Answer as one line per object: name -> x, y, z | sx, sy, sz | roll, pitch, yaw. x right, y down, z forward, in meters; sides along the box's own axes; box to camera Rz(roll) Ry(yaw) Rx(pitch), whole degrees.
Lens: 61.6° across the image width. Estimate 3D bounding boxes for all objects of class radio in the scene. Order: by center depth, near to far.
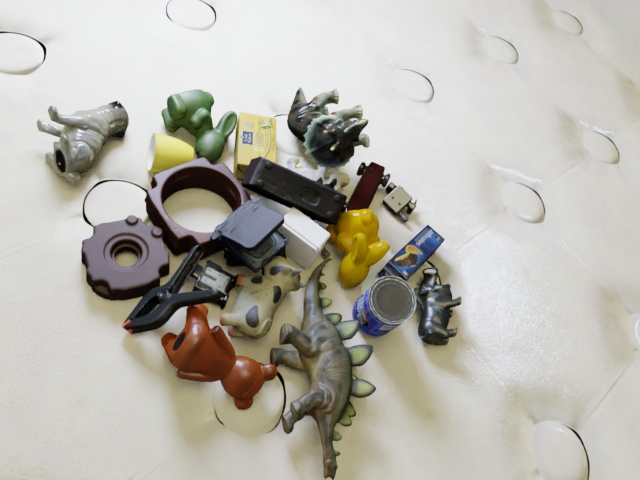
radio -> -0.059, -0.109, 1.220 | 0.229, 0.131, 0.073 | 23, 88, -15

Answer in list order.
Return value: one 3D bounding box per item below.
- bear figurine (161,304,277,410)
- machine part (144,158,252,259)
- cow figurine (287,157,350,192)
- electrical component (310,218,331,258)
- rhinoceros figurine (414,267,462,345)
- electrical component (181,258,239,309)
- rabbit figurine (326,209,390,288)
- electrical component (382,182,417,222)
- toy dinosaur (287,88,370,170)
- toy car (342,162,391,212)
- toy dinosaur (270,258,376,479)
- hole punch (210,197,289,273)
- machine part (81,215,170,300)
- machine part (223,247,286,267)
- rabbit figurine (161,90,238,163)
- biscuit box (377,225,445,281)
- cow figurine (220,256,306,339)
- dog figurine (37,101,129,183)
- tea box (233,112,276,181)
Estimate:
bear figurine -> -0.189, 0.224, 1.024 | 0.195, 0.120, 0.132 | 35, 5, -28
machine part -> -0.264, -0.069, 1.182 | 0.201, 0.087, 0.201 | -28, 74, -31
cow figurine -> -0.007, -0.140, 1.332 | 0.167, 0.068, 0.098 | 10, 62, -11
electrical component -> -0.003, -0.004, 1.251 | 0.021, 0.063, 0.094 | -28, 73, -32
rhinoceros figurine -> 0.266, 0.154, 1.253 | 0.112, 0.073, 0.190 | 10, 58, -2
electrical component -> -0.237, 0.085, 1.118 | 0.119, 0.047, 0.075 | 22, 54, -6
rabbit figurine -> 0.092, 0.024, 1.233 | 0.122, 0.162, 0.173 | 19, 72, -24
electrical component -> 0.209, -0.102, 1.407 | 0.102, 0.045, 0.078 | 40, 83, 10
toy dinosaur -> -0.010, -0.297, 1.372 | 0.192, 0.131, 0.405 | -22, 37, -28
toy car -> 0.113, -0.118, 1.372 | 0.089, 0.053, 0.202 | 23, 58, 7
toy dinosaur -> 0.003, 0.231, 1.090 | 0.198, 0.105, 0.471 | 7, 56, -25
hole punch -> -0.137, -0.009, 1.109 | 0.116, 0.092, 0.142 | 29, 62, 29
machine part -> -0.392, 0.035, 1.088 | 0.179, 0.056, 0.179 | 9, 58, -14
machine part -> -0.140, 0.033, 1.171 | 0.139, 0.084, 0.039 | -3, 32, -14
rabbit figurine -> -0.283, -0.265, 1.302 | 0.159, 0.121, 0.170 | -25, 89, -38
biscuit box -> 0.223, 0.040, 1.295 | 0.063, 0.059, 0.203 | 43, 47, 11
cow figurine -> -0.110, 0.113, 1.106 | 0.127, 0.085, 0.195 | 8, 51, 17
dog figurine -> -0.498, -0.219, 1.192 | 0.190, 0.121, 0.172 | -17, 100, -46
tea box -> -0.161, -0.227, 1.329 | 0.098, 0.068, 0.170 | 6, 59, -17
